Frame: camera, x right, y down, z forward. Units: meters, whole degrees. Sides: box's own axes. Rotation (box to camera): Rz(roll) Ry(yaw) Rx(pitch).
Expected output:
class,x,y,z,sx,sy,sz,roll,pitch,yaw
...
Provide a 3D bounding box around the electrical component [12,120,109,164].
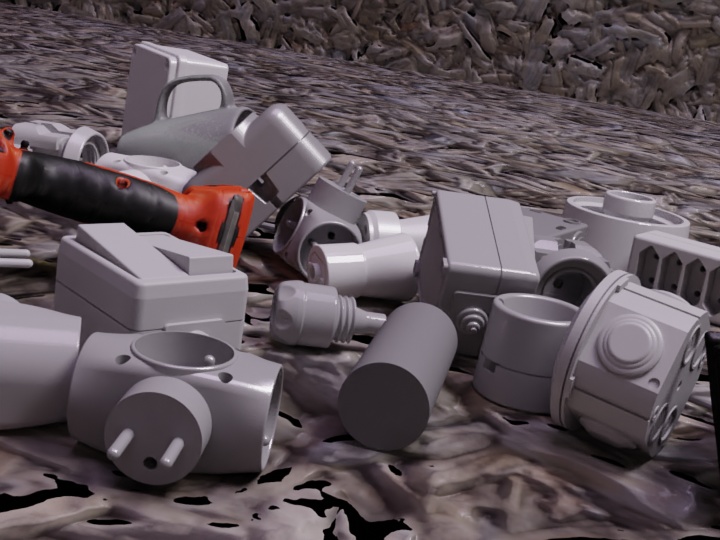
class,x,y,z,sx,sy,sz,roll,pitch,yaw
electrical component,-0.227,-0.082,0.814,0.057,0.058,0.078,9,15,13

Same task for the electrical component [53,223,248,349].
class,x,y,z,sx,sy,sz,roll,pitch,yaw
electrical component,-0.098,0.016,0.514,0.062,0.061,0.096,-5,20,-41

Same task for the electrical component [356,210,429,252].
class,x,y,z,sx,sy,sz,roll,pitch,yaw
electrical component,0.026,-0.018,0.744,0.055,0.045,0.045,3,16,-19

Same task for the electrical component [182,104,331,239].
class,x,y,z,sx,sy,sz,roll,pitch,yaw
electrical component,-0.074,-0.068,0.742,0.059,0.095,0.053,47,5,-9

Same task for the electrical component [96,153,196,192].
class,x,y,z,sx,sy,sz,roll,pitch,yaw
electrical component,-0.161,-0.055,0.774,0.077,0.044,0.079,14,16,19

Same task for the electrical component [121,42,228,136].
class,x,y,z,sx,sy,sz,roll,pitch,yaw
electrical component,-0.171,-0.146,0.982,0.056,0.108,0.109,2,16,-31

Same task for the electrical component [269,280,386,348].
class,x,y,z,sx,sy,sz,roll,pitch,yaw
electrical component,-0.017,0.026,0.580,0.061,0.035,0.035,8,15,-12

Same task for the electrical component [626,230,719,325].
class,x,y,z,sx,sy,sz,roll,pitch,yaw
electrical component,0.250,0.003,0.790,0.083,0.047,0.076,19,18,34

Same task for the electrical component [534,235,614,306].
class,x,y,z,sx,sy,sz,roll,pitch,yaw
electrical component,0.127,0.011,0.672,0.078,0.058,0.057,8,12,-4

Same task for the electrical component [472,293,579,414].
class,x,y,z,sx,sy,sz,roll,pitch,yaw
electrical component,0.089,0.041,0.555,0.055,0.047,0.055,8,15,-2

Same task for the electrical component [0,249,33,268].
class,x,y,z,sx,sy,sz,roll,pitch,yaw
electrical component,-0.215,-0.008,0.568,0.079,0.044,0.077,2,16,-22

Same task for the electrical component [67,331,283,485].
class,x,y,z,sx,sy,sz,roll,pitch,yaw
electrical component,-0.074,0.056,0.412,0.077,0.044,0.079,10,15,3

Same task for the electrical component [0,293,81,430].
class,x,y,z,sx,sy,sz,roll,pitch,yaw
electrical component,-0.158,0.033,0.454,0.077,0.043,0.079,5,15,-15

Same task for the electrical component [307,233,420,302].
class,x,y,z,sx,sy,sz,roll,pitch,yaw
electrical component,0.000,0.000,0.673,0.065,0.044,0.044,-4,19,-25

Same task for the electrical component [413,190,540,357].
class,x,y,z,sx,sy,sz,roll,pitch,yaw
electrical component,0.069,0.006,0.614,0.061,0.061,0.096,7,35,-7

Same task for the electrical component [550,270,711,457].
class,x,y,z,sx,sy,sz,roll,pitch,yaw
electrical component,0.127,0.045,0.507,0.051,0.080,0.080,23,20,28

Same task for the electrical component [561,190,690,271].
class,x,y,z,sx,sy,sz,roll,pitch,yaw
electrical component,0.212,-0.031,0.867,0.108,0.060,0.108,8,15,-2

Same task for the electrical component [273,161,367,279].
class,x,y,z,sx,sy,sz,roll,pitch,yaw
electrical component,-0.021,-0.037,0.723,0.044,0.079,0.077,26,8,-21

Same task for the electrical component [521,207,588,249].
class,x,y,z,sx,sy,sz,roll,pitch,yaw
electrical component,0.109,-0.017,0.780,0.100,0.048,0.100,18,18,30
